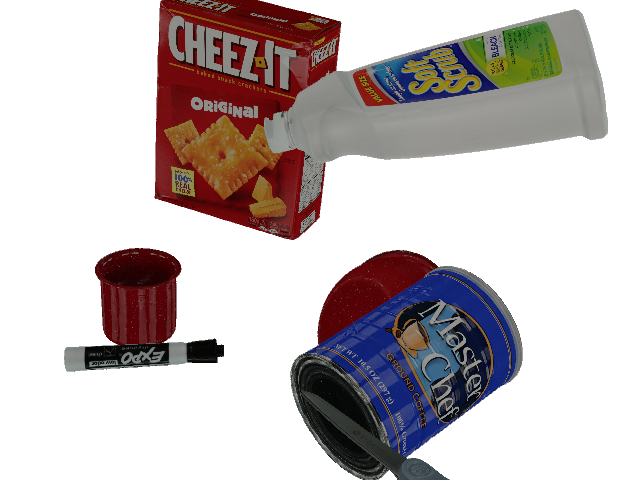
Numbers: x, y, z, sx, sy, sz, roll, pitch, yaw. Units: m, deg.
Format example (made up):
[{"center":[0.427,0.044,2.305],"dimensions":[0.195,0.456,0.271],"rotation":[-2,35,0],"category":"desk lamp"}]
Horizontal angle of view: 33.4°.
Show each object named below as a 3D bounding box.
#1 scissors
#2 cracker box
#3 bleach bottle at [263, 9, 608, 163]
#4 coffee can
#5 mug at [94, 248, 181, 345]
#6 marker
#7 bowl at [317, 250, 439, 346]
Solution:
[{"center":[0.071,0.125,0.551],"dimensions":[0.096,0.016,0.202],"rotation":[-4,26,-24],"category":"scissors"},{"center":[-0.077,-0.122,1.042],"dimensions":[0.164,0.214,0.072],"rotation":[18,33,18],"category":"cracker box"},{"center":[0.080,-0.101,0.805],"dimensions":[0.251,0.102,0.068],"rotation":[-12,-44,12],"category":"bleach bottle"},{"center":[0.064,0.095,0.783],"dimensions":[0.140,0.103,0.103],"rotation":[-30,16,-30],"category":"coffee can"},{"center":[-0.209,0.061,1.185],"dimensions":[0.093,0.081,0.117],"rotation":[-22,36,-40],"category":"mug"},{"center":[-0.135,0.088,0.821],"dimensions":[0.121,0.020,0.020],"rotation":[-3,0,-3],"category":"marker"},{"center":[0.050,0.084,1.000],"dimensions":[0.162,0.162,0.055],"rotation":[0,-11,42],"category":"bowl"}]
